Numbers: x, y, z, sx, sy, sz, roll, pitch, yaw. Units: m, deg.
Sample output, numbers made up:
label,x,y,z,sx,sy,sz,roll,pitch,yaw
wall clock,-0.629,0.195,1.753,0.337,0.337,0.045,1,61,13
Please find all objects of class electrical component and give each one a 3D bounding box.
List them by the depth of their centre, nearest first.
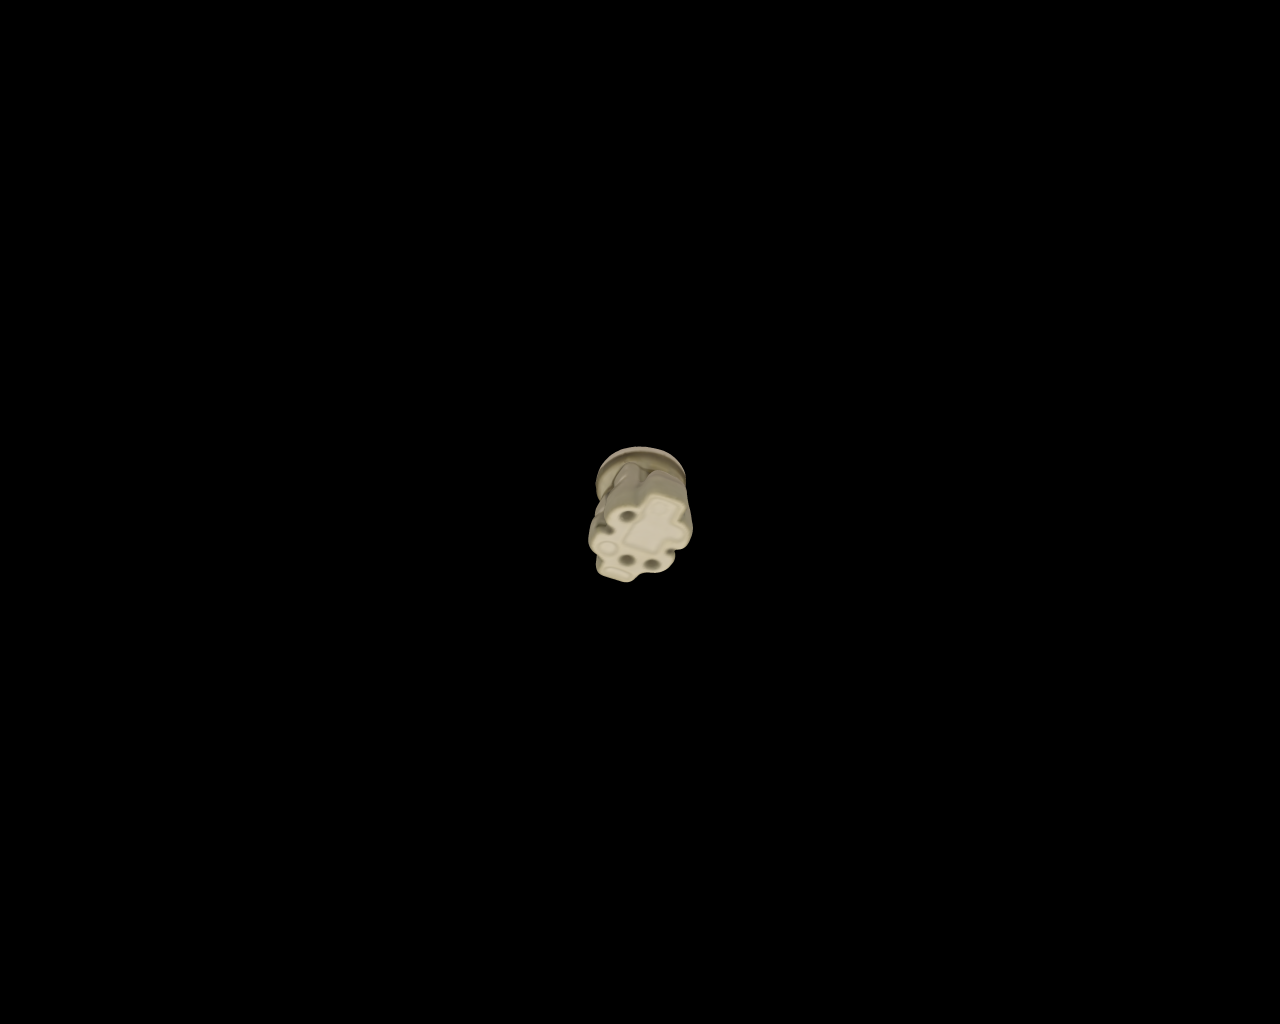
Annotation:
label,x,y,z,sx,sy,sz,roll,pitch,yaw
electrical component,0.001,-0.003,0.650,0.058,0.057,0.078,20,-50,-17
